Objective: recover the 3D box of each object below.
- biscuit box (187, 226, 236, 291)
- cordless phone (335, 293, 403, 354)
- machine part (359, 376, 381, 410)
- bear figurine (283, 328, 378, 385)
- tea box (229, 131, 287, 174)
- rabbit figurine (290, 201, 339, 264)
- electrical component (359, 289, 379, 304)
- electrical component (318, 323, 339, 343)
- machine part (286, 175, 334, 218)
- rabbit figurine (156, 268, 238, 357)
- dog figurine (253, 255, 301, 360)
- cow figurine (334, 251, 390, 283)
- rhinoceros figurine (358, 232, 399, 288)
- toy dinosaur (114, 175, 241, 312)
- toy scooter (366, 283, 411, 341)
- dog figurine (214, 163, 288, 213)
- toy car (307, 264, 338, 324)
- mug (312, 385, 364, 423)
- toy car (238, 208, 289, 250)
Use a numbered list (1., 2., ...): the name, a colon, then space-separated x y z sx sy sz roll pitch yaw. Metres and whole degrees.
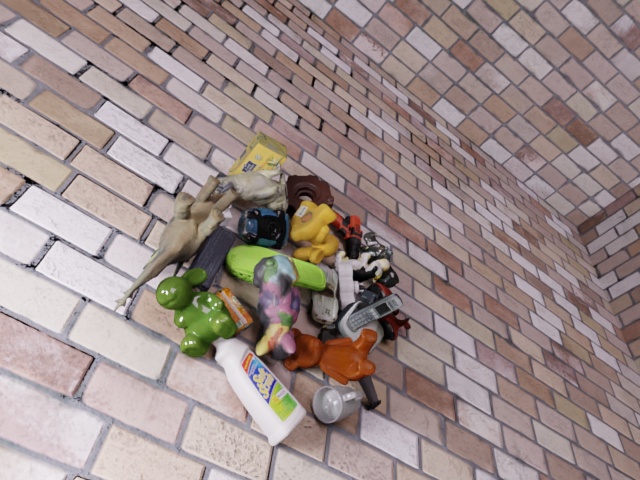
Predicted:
1. biscuit box: -0.263 0.049 1.267 0.063 0.059 0.203 36 35 -13
2. cordless phone: 0.147 0.211 1.405 0.146 0.184 0.089 53 21 -26
3. machine part: 0.113 0.361 1.366 0.084 0.039 0.139 15 43 -46
4. bear figurine: 0.021 0.260 1.260 0.196 0.132 0.120 20 51 -10
5. tea box: -0.179 -0.215 1.535 0.098 0.169 0.068 25 39 -26
6. rabbit figurine: -0.003 -0.005 1.520 0.173 0.122 0.162 50 57 -44
7. electrical component: 0.130 0.180 1.484 0.048 0.119 0.075 18 70 18
8. electrical component: 0.024 0.262 1.365 0.078 0.045 0.102 34 36 -14
9. machine part: -0.044 -0.128 1.633 0.179 0.056 0.179 6 49 -6
10. rabbit figurine: -0.261 0.125 1.100 0.170 0.121 0.159 52 16 -36
11. dog figurine: -0.099 0.163 1.226 0.109 0.191 0.219 -3 36 0
12. cow figurine: 0.122 0.090 1.579 0.167 0.068 0.098 5 59 1
13. rhinoceros figurine: 0.177 0.067 1.652 0.190 0.112 0.073 62 32 -13
14. toy dinosaur: -0.292 -0.008 1.165 0.105 0.198 0.471 36 26 -2
15. toy scooter: 0.208 0.213 1.590 0.135 0.075 0.184 13 48 -40
16. dog figurine: -0.191 -0.131 1.498 0.172 0.191 0.121 76 9 -53
17. toy car: 0.010 0.141 1.455 0.073 0.056 0.202 17 41 -15
18. mug: 0.053 0.369 1.239 0.107 0.109 0.081 16 43 -55
19. toy car: -0.163 -0.031 1.422 0.161 0.103 0.109 3 89 -48
